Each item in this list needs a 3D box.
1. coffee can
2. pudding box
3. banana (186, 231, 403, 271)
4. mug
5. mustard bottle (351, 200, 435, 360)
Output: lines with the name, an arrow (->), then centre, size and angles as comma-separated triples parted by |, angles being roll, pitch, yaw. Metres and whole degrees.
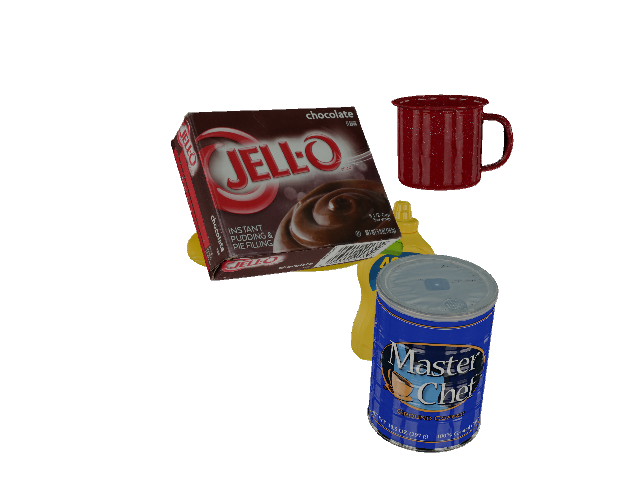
coffee can -> 0.095, 0.097, 0.928 | 0.103, 0.140, 0.103 | 2, 28, -1
pudding box -> -0.020, -0.029, 0.609 | 0.113, 0.090, 0.039 | -6, -23, -32
banana -> -0.039, 0.007, 0.804 | 0.198, 0.037, 0.069 | 1, -15, 34
mug -> 0.128, -0.095, 1.035 | 0.117, 0.081, 0.093 | 2, 15, 11
mustard bottle -> 0.091, 0.047, 1.278 | 0.096, 0.192, 0.058 | 0, 14, -13
